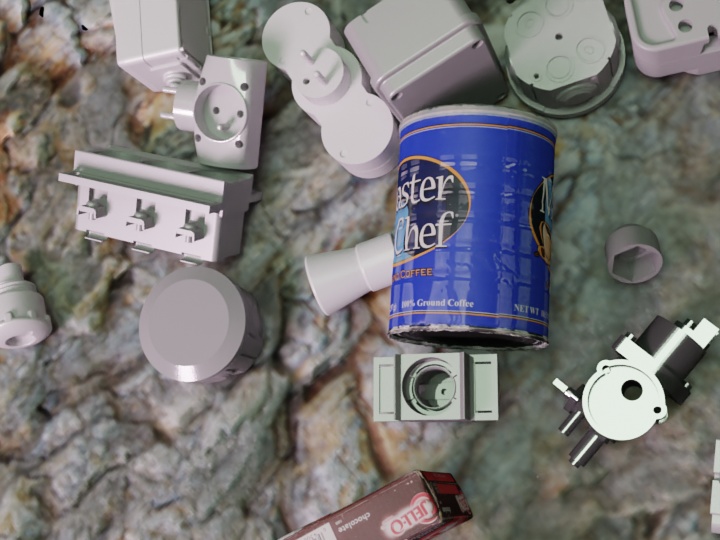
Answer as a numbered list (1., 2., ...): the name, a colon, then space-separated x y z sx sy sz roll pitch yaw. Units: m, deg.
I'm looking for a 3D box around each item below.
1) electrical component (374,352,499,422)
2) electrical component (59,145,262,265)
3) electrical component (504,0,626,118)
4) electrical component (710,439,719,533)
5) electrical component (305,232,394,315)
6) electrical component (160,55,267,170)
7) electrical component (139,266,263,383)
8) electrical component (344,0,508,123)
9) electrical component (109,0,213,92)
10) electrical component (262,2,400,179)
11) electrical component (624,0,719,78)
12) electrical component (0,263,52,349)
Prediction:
1. electrical component: 0.052 0.077 0.695 0.081 0.064 0.042 -2 79 17
2. electrical component: -0.145 -0.047 0.779 0.121 0.079 0.063 13 105 19
3. electrical component: 0.136 -0.147 0.721 0.080 0.051 0.080 -3 78 16
4. electrical component: 0.241 0.126 0.638 0.055 0.048 0.066 4 80 25
5. electrical component: 0.000 0.000 0.739 0.065 0.044 0.044 -20 74 7
6. electrical component: -0.109 -0.116 0.777 0.079 0.044 0.077 10 102 16
7. electrical component: -0.110 0.041 0.759 0.080 0.051 0.080 -3 78 16
8. electrical component: 0.047 -0.137 0.713 0.078 0.113 0.057 -32 72 9
9. electrical component: -0.150 -0.178 0.809 0.061 0.062 0.096 -9 77 15
10. electrical component: -0.023 -0.132 0.755 0.052 0.074 0.138 -35 71 8
11. electrical component: 0.222 -0.163 0.694 0.095 0.059 0.053 -12 76 15
12. electrical component: -0.261 0.025 0.812 0.048 0.048 0.062 -21 67 12
